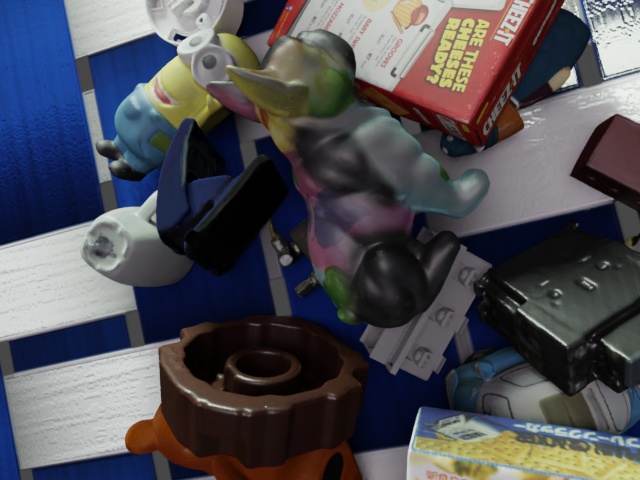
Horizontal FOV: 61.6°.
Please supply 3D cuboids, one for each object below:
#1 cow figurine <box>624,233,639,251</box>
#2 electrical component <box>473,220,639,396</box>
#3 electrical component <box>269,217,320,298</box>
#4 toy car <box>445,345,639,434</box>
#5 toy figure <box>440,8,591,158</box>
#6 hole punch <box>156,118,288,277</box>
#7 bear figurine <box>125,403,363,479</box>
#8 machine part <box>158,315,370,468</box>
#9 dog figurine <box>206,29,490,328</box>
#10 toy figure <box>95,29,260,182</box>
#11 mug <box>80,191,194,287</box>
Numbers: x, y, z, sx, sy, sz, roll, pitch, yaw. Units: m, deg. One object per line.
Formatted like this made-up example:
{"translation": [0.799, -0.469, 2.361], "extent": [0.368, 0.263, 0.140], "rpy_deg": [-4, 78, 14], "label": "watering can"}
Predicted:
{"translation": [0.343, 0.012, 0.428], "extent": [0.167, 0.098, 0.068], "rpy_deg": [4, 83, -7], "label": "cow figurine"}
{"translation": [0.205, 0.052, 0.415], "extent": [0.115, 0.134, 0.058], "rpy_deg": [-31, 124, -11], "label": "electrical component"}
{"translation": [0.000, -0.002, 0.516], "extent": [0.102, 0.045, 0.078], "rpy_deg": [-33, 81, 9], "label": "electrical component"}
{"translation": [0.190, 0.140, 0.444], "extent": [0.162, 0.103, 0.109], "rpy_deg": [-19, 86, 13], "label": "toy car"}
{"translation": [0.169, -0.131, 0.478], "extent": [0.057, 0.064, 0.154], "rpy_deg": [36, 102, -25], "label": "toy figure"}
{"translation": [-0.103, -0.037, 0.500], "extent": [0.092, 0.142, 0.116], "rpy_deg": [34, 82, 9], "label": "hole punch"}
{"translation": [-0.070, 0.204, 0.495], "extent": [0.196, 0.120, 0.131], "rpy_deg": [3, 118, 29], "label": "bear figurine"}
{"translation": [-0.049, 0.120, 0.457], "extent": [0.180, 0.179, 0.056], "rpy_deg": [8, 103, 12], "label": "machine part"}
{"translation": [0.005, -0.049, 0.420], "extent": [0.219, 0.108, 0.191], "rpy_deg": [28, 87, -21], "label": "dog figurine"}
{"translation": [-0.138, -0.132, 0.534], "extent": [0.180, 0.089, 0.082], "rpy_deg": [-40, 94, 17], "label": "toy figure"}
{"translation": [-0.170, -0.002, 0.521], "extent": [0.081, 0.107, 0.109], "rpy_deg": [40, 99, 9], "label": "mug"}
